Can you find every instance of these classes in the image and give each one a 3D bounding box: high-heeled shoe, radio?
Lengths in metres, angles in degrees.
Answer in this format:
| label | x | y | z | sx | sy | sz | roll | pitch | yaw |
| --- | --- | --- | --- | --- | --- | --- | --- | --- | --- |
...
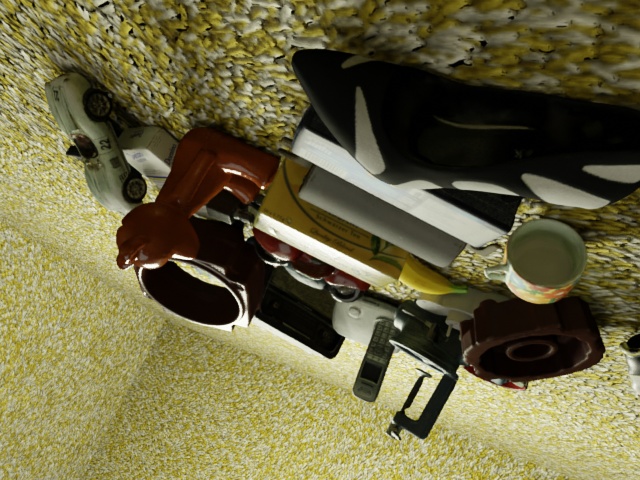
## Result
| label | x | y | z | sx | sy | sz | roll | pitch | yaw |
| --- | --- | --- | --- | --- | --- | --- | --- | --- | --- |
| high-heeled shoe | 0.107 | -0.088 | 0.372 | 0.249 | 0.086 | 0.145 | 25 | 159 | -16 |
| radio | -0.042 | 0.136 | 1.068 | 0.229 | 0.131 | 0.073 | 35 | 161 | -27 |

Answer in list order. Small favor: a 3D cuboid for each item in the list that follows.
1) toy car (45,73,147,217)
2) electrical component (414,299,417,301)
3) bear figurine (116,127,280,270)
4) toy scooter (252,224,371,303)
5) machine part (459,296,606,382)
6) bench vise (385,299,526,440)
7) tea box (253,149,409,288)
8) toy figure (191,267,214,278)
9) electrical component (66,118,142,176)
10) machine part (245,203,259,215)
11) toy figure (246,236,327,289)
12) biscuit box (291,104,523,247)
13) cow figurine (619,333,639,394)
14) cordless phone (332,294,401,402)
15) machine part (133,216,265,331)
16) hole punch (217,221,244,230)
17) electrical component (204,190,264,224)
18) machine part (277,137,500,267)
| label | x | y | z | sx | sy | sz | roll | pitch | yaw |
| --- | --- | --- | --- | --- | --- | --- | --- | --- | --- |
| toy car | -0.292 | -0.118 | 0.707 | 0.074 | 0.056 | 0.201 | 9 | 125 | 39 |
| electrical component | 0.191 | 0.140 | 0.930 | 0.102 | 0.045 | 0.078 | 16 | 161 | 22 |
| bear figurine | -0.152 | -0.035 | 0.645 | 0.132 | 0.196 | 0.120 | 28 | 158 | -15 |
| toy scooter | -0.001 | -0.002 | 0.715 | 0.184 | 0.075 | 0.135 | 31 | 135 | 5 |
| machine part | 0.272 | 0.129 | 0.696 | 0.179 | 0.056 | 0.179 | 2 | 144 | 1 |
| bench vise | 0.189 | 0.208 | 0.827 | 0.224 | 0.240 | 0.128 | 30 | 170 | 15 |
| tea box | 0.021 | -0.026 | 0.609 | 0.170 | 0.098 | 0.068 | 24 | 163 | -5 |
| toy figure | -0.195 | 0.048 | 1.103 | 0.180 | 0.082 | 0.089 | 30 | 163 | -7 |
| electrical component | -0.303 | -0.118 | 0.795 | 0.048 | 0.075 | 0.119 | 11 | 153 | 37 |
| machine part | -0.057 | -0.023 | 0.808 | 0.139 | 0.039 | 0.084 | 25 | 153 | 4 |
| toy figure | -0.053 | 0.031 | 0.914 | 0.154 | 0.064 | 0.058 | 29 | -161 | 1 |
| biscuit box | 0.078 | -0.068 | 0.481 | 0.203 | 0.063 | 0.059 | 27 | 161 | -5 |
| cow figurine | 0.444 | 0.149 | 0.617 | 0.168 | 0.068 | 0.098 | 2 | 145 | 46 |
| cordless phone | 0.078 | 0.197 | 1.005 | 0.147 | 0.184 | 0.088 | 17 | 164 | 21 |
| machine part | -0.197 | 0.057 | 0.882 | 0.201 | 0.087 | 0.201 | 15 | 143 | 7 |
| hole punch | -0.192 | -0.019 | 0.934 | 0.142 | 0.092 | 0.115 | 27 | 140 | -2 |
| electrical component | -0.124 | -0.055 | 0.749 | 0.094 | 0.063 | 0.021 | 20 | 145 | 21 |
| machine part | 0.068 | -0.040 | 0.545 | 0.243 | 0.079 | 0.079 | 25 | 161 | -6 |
